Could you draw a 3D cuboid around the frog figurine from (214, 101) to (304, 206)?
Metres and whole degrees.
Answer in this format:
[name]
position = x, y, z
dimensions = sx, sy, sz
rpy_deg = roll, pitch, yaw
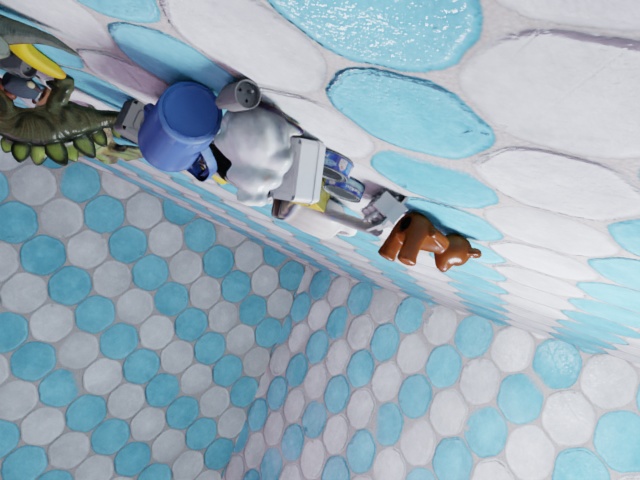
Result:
[frog figurine]
position = -0.112, -0.141, 0.844
dimensions = 0.137, 0.161, 0.121
rpy_deg = 22, 169, 3

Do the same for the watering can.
[watering can]
position = 0.004, -0.064, 1.279
dimensions = 0.223, 0.105, 0.347
rpy_deg = 25, 172, -20

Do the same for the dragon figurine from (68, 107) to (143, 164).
[dragon figurine]
position = -0.640, -0.303, 1.572
dimensions = 0.242, 0.123, 0.408
rpy_deg = 6, 170, -38
